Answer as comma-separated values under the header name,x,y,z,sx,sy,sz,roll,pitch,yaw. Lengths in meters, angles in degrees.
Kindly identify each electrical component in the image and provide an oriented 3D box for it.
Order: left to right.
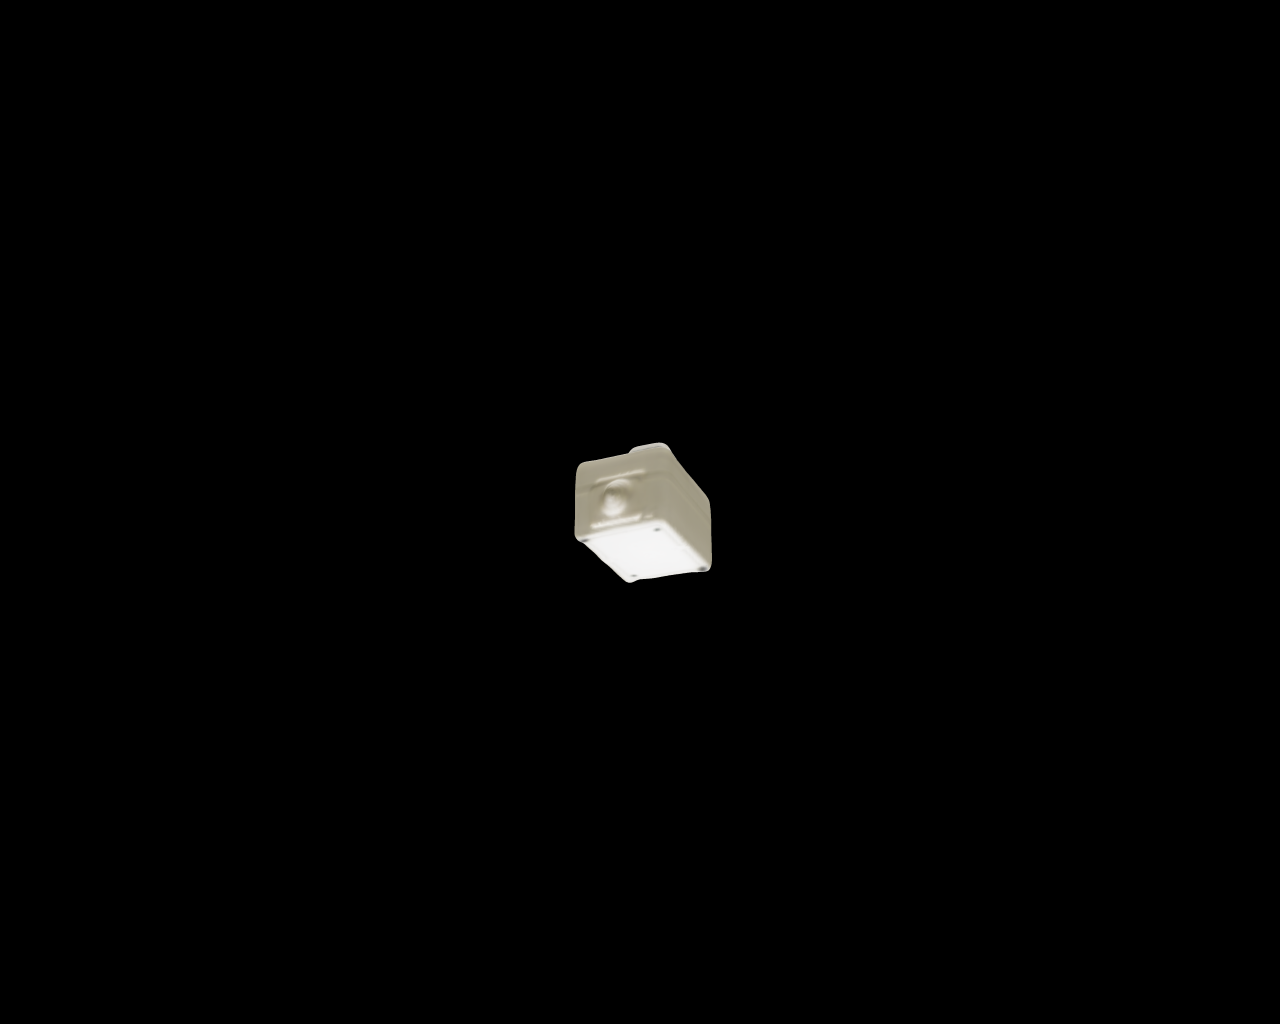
name,x,y,z,sx,sy,sz,roll,pitch,yaw
electrical component,0.001,-0.003,0.650,0.062,0.061,0.096,-11,-29,21
